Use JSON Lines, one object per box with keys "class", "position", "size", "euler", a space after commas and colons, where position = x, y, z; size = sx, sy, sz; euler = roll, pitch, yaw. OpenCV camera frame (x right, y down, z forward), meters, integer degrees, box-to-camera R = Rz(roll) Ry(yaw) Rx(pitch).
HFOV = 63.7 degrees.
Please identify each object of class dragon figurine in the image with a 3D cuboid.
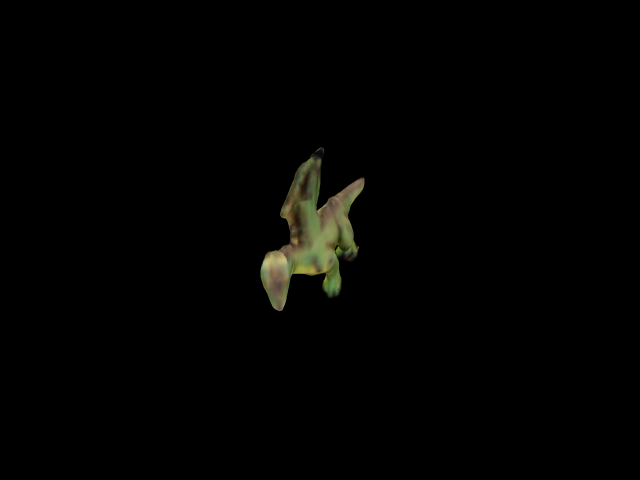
{"class": "dragon figurine", "position": [0.003, -0.043, 0.850], "size": [0.122, 0.420, 0.237], "euler": [16, -38, 13]}
